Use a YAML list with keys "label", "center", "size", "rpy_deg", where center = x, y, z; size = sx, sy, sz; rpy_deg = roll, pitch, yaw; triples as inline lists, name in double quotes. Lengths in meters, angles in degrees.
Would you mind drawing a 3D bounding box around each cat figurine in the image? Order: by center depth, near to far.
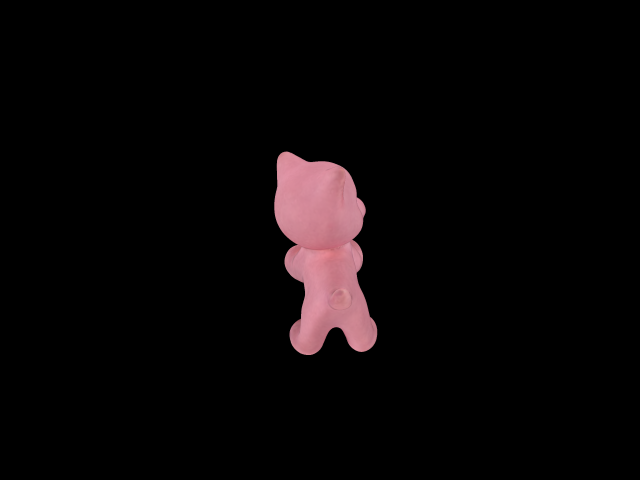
- label: "cat figurine"
  center: [0.004, 0.001, 0.400]
  size: [0.067, 0.118, 0.127]
  rpy_deg: [-8, 56, -5]
